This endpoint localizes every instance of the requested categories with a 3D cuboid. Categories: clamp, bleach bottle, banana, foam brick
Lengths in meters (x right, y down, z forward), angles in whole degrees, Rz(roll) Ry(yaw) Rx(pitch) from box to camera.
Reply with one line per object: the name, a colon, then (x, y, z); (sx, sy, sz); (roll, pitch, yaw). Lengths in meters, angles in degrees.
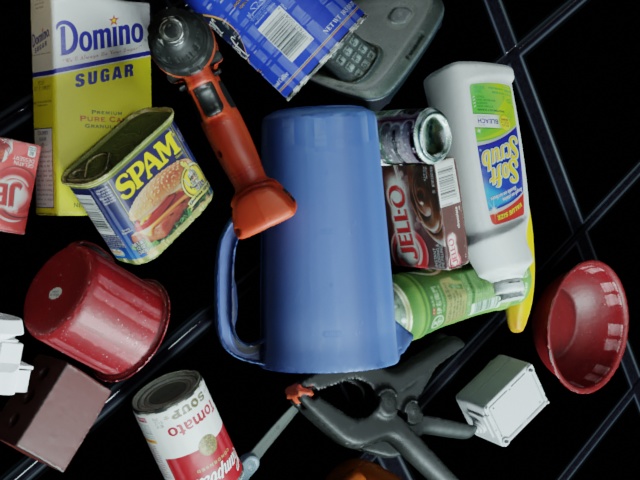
clamp: (0.065, 0.156, 1.078); (0.209, 0.036, 0.164); (19, 66, -24)
bleach bottle: (0.180, -0.059, 1.122); (0.102, 0.068, 0.251); (-2, 75, -38)
banana: (0.220, 0.005, 1.222); (0.069, 0.037, 0.198); (-31, 116, -50)
clamp: (0.097, 0.188, 1.133); (0.171, 0.039, 0.120); (-31, 95, -29)
foam brick: (-0.217, 0.138, 0.862); (0.051, 0.053, 0.078); (42, 67, -34)

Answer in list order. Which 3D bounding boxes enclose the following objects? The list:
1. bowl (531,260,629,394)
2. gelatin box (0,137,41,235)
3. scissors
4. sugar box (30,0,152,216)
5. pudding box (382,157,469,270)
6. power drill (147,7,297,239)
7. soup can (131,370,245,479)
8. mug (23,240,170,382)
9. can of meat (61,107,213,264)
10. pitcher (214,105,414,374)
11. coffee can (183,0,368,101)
bowl: (0.306, 0.103, 1.294); (0.161, 0.055, 0.162); (-3, 95, -40)
gelatin box: (-0.266, -0.047, 0.824); (0.089, 0.030, 0.073); (13, 85, -39)
scissors: (-0.068, 0.234, 1.018); (0.201, 0.016, 0.096); (-31, 114, -34)
sugar box: (-0.186, -0.109, 0.876); (0.093, 0.048, 0.176); (-5, 98, -41)
pudding box: (0.103, -0.028, 1.094); (0.039, 0.090, 0.113); (-15, 102, -40)
power drill: (-0.080, -0.096, 0.866); (0.057, 0.184, 0.187); (-23, 94, 2)
soup can: (-0.116, 0.174, 0.940); (0.068, 0.069, 0.102); (-34, 113, -33)
mug: (-0.183, 0.047, 0.863); (0.081, 0.093, 0.117); (38, 31, -42)
can of meat: (-0.142, -0.043, 0.850); (0.102, 0.058, 0.084); (-48, 126, -32)
pitcher: (-0.007, 0.001, 0.990); (0.149, 0.145, 0.243); (-5, 93, -59)
coffee can: (-0.044, -0.205, 0.920); (0.140, 0.103, 0.102); (43, 64, -7)
